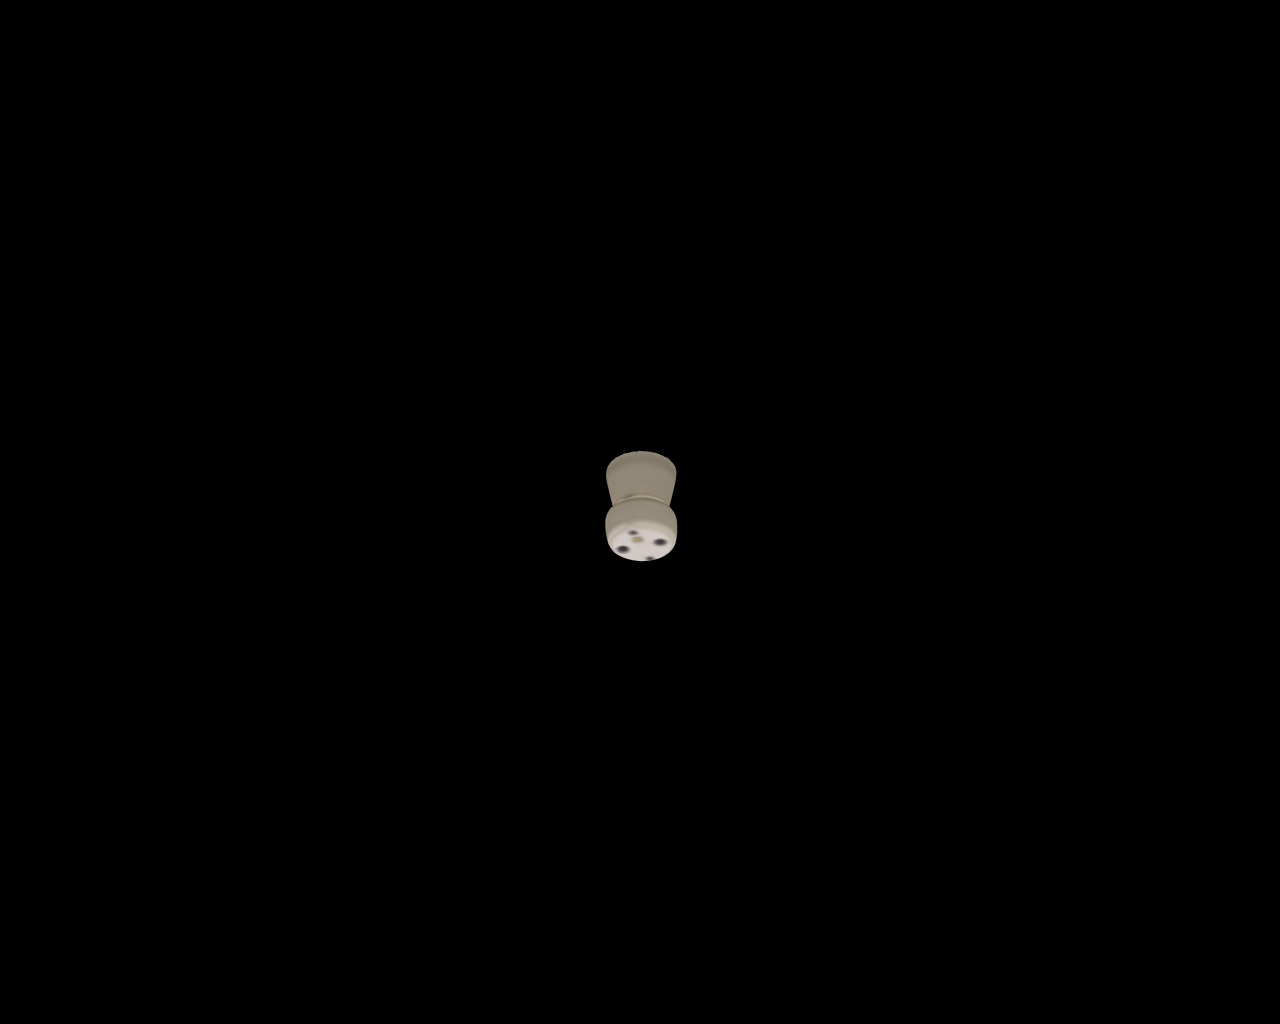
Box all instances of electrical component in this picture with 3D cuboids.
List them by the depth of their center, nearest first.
[{"bbox_3d":[0.001,-0.003,0.650,0.045,0.055,0.044,0,-34,0],"label":"electrical component"}]
